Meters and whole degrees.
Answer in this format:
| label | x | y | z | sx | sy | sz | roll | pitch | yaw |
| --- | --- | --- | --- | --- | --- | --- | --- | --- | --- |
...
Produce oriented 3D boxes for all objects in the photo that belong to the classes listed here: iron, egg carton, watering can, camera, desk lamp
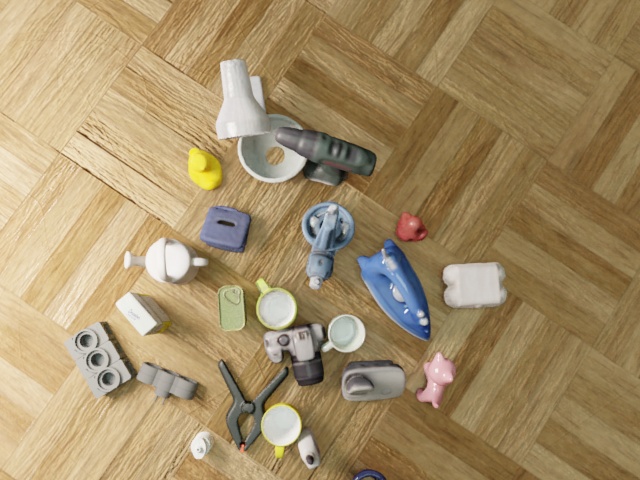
| label | x | y | z | sx | sy | sz | roll | pitch | yaw |
| --- | --- | --- | --- | --- | --- | --- | --- | --- | --- |
| iron | 0.195 | 0.124 | 1.315 | 0.118 | 0.141 | 0.258 | -32 | 86 | -5 |
| egg carton | 0.367 | 0.109 | 1.360 | 0.150 | 0.069 | 0.107 | -4 | 84 | -3 |
| watering can | -0.342 | 0.050 | 1.274 | 0.173 | 0.194 | 0.101 | -21 | 85 | -4 |
| camera | -0.049 | 0.266 | 1.310 | 0.143 | 0.101 | 0.137 | -11 | 84 | -3 |
| desk lamp | -0.181 | -0.309 | 1.310 | 0.118 | 0.213 | 0.203 | -9 | 84 | -3 |

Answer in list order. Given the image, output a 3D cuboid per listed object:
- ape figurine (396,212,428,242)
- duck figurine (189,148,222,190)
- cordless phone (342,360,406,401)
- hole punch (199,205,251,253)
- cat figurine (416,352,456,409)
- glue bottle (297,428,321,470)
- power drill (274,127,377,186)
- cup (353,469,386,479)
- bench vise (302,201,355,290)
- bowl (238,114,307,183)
| label | x | y | z | sx | sy | sz | roll | pitch | yaw |
| --- | --- | --- | --- | --- | --- | --- | --- | --- | --- |
| ape figurine | 0.220 | -0.033 | 1.358 | 0.076 | 0.092 | 0.078 | -25 | 85 | -5 |
| duck figurine | -0.276 | -0.172 | 1.355 | 0.077 | 0.086 | 0.104 | -29 | 86 | -5 |
| cordless phone | 0.123 | 0.321 | 1.269 | 0.147 | 0.185 | 0.094 | -6 | 84 | -3 |
| hole punch | -0.221 | -0.029 | 1.340 | 0.108 | 0.091 | 0.101 | 12 | 83 | -1 |
| cat figurine | 0.273 | 0.322 | 1.309 | 0.067 | 0.117 | 0.128 | 15 | 83 | 0 |
| glue bottle | -0.023 | 0.465 | 1.253 | 0.037 | 0.173 | 0.078 | -25 | 85 | -4 |
| power drill | 0.010 | -0.188 | 1.308 | 0.229 | 0.208 | 0.076 | 13 | 83 | -1 |
| cup | 0.120 | 0.560 | 1.288 | 0.117 | 0.095 | 0.092 | 21 | 83 | 0 |
| bench vise | 0.024 | 0.004 | 1.282 | 0.121 | 0.219 | 0.207 | -5 | 84 | -3 |
| bowl | -0.110 | -0.212 | 1.372 | 0.167 | 0.074 | 0.167 | 0 | 84 | -2 |
